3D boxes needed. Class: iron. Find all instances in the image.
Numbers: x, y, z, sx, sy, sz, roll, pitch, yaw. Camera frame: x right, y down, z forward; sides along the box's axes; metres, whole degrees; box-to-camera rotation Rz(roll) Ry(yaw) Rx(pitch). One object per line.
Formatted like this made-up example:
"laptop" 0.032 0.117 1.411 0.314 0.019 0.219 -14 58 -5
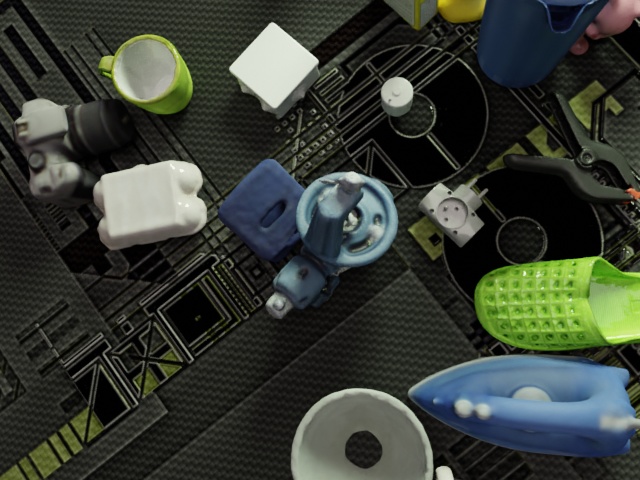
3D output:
"iron" 0.232 0.193 0.651 0.258 0.141 0.119 1 83 6

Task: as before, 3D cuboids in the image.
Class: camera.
"camera" -0.327 -0.132 0.774 0.136 0.101 0.143 -15 81 4

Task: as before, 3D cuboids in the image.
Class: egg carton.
"egg carton" -0.227 -0.048 0.768 0.150 0.069 0.107 -12 81 5

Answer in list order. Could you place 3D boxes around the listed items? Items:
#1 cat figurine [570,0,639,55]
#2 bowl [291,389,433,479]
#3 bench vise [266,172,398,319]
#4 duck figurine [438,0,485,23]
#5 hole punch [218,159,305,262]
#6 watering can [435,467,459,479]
"cat figurine" 0.339 -0.295 0.714 0.067 0.118 0.127 -43 80 0
"bowl" 0.051 0.261 0.696 0.167 0.075 0.167 -1 83 6
"bench vise" 0.017 0.007 0.659 0.121 0.220 0.207 20 85 9
"duck figurine" 0.205 -0.344 0.751 0.104 0.086 0.077 -30 80 2
"hole punch" -0.060 -0.036 0.738 0.101 0.091 0.109 42 89 10
"watering can" 0.154 0.340 0.614 0.101 0.194 0.173 -33 80 1
